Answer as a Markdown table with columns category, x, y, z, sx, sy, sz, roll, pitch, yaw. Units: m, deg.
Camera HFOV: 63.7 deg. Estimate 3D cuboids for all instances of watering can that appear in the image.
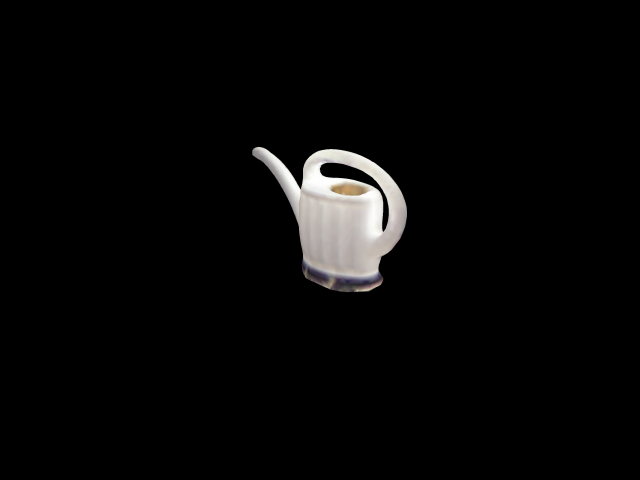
| category | x | y | z | sx | sy | sz | roll | pitch | yaw |
| --- | --- | --- | --- | --- | --- | --- | --- | --- | --- |
| watering can | 0.003 | -0.043 | 0.850 | 0.105 | 0.221 | 0.350 | -15 | 23 | -40 |
